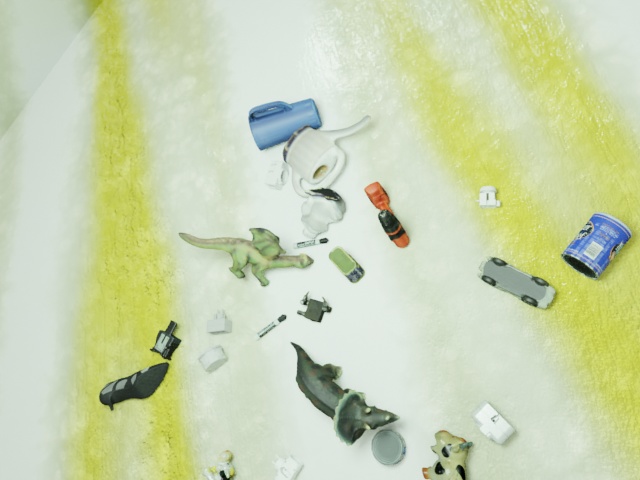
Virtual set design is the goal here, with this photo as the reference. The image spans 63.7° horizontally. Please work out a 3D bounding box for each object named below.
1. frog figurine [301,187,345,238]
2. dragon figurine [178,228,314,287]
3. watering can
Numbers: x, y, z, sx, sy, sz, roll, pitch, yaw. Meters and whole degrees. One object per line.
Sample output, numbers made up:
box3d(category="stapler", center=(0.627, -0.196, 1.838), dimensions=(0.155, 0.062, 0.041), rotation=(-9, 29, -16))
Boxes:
box3d(category="frog figurine", center=(0.005, -0.083, 1.651), dimensions=(0.137, 0.125, 0.156), rotation=(10, 114, 3))
box3d(category="dragon figurine", center=(-0.212, 0.018, 1.578), dimensions=(0.238, 0.408, 0.125), rotation=(-44, 31, 47))
box3d(category="watering can", center=(0.007, -0.309, 1.719), dimensions=(0.227, 0.103, 0.345), rotation=(42, 102, 29))
